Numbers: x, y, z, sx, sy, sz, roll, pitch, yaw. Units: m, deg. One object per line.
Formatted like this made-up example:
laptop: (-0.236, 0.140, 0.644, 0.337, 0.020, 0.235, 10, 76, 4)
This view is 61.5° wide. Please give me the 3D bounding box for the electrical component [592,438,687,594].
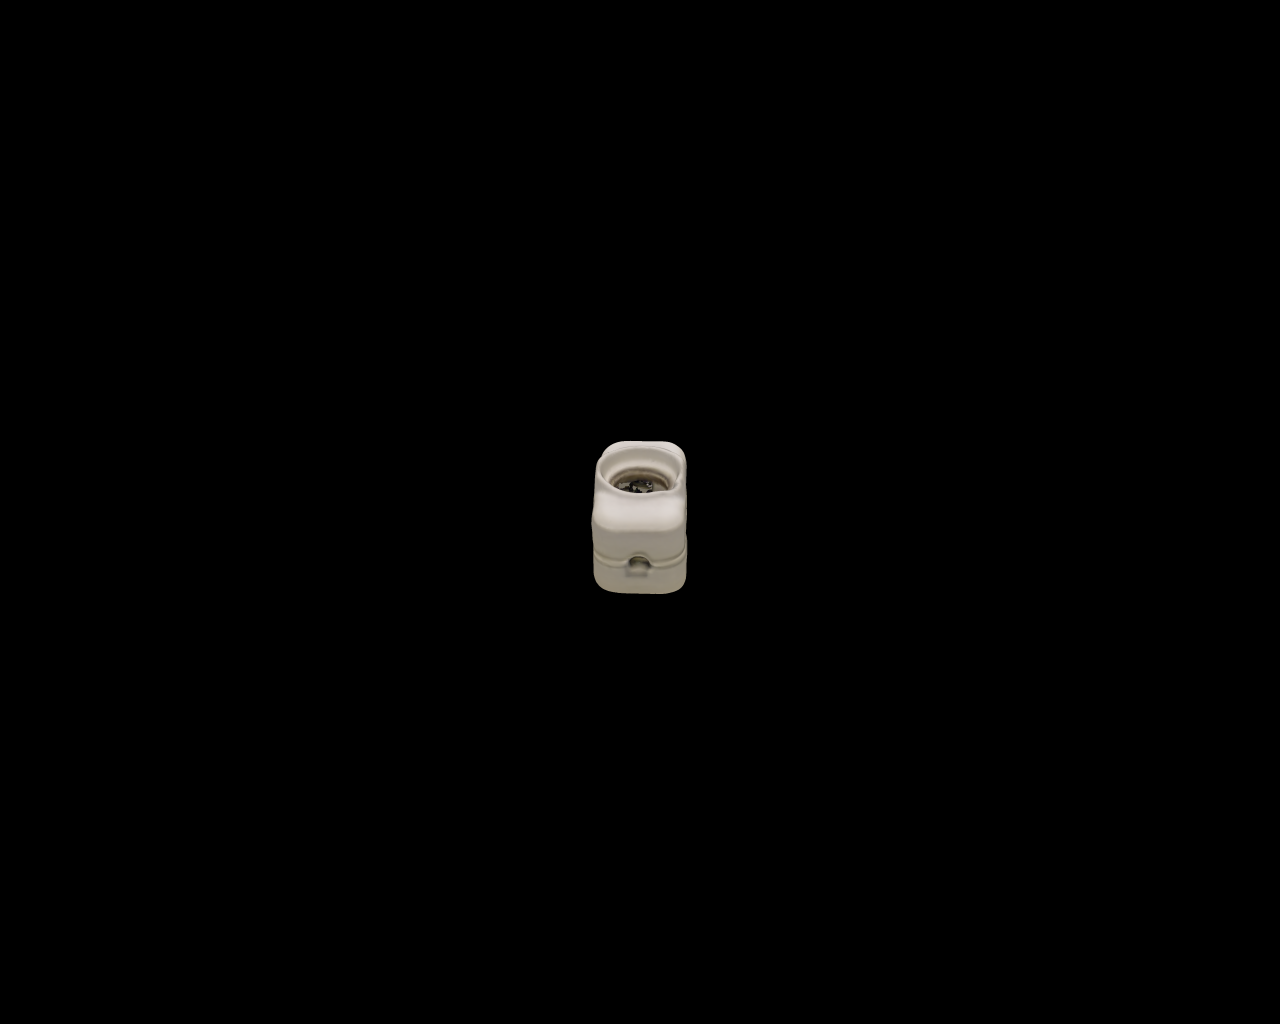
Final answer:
electrical component: (0.001, -0.003, 0.650, 0.054, 0.059, 0.095, 1, 35, 2)
